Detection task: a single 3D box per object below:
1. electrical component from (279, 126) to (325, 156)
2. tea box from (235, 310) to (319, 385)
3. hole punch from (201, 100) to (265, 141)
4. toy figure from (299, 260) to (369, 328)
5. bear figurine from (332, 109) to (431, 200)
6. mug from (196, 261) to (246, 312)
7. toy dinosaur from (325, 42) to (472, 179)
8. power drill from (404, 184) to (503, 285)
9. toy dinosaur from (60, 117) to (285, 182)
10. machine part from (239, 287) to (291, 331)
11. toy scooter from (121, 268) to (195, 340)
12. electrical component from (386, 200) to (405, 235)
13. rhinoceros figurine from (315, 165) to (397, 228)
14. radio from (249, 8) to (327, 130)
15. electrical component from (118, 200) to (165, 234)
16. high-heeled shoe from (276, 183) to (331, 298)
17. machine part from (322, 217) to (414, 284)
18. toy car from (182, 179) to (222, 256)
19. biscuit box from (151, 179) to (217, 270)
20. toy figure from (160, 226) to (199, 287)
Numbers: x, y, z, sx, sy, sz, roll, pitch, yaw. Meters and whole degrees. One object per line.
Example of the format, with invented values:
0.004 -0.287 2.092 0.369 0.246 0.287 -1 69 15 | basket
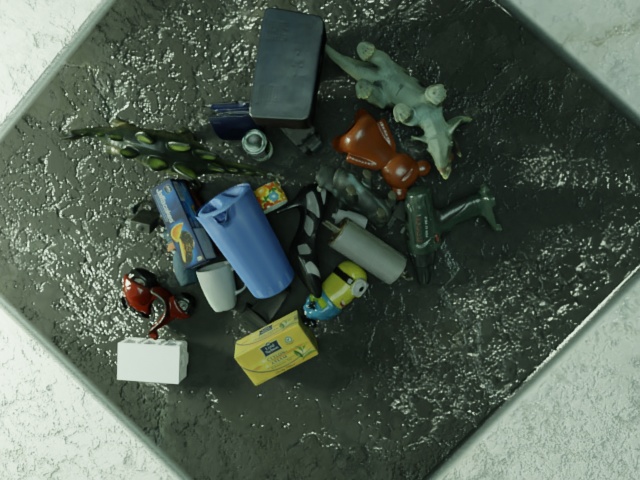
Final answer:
-0.049 -0.248 1.197 0.058 0.115 0.134 -44 88 9 | electrical component
-0.100 0.248 1.236 0.170 0.068 0.098 -29 113 8 | tea box
-0.186 -0.271 1.214 0.142 0.116 0.092 0 101 6 | hole punch
0.030 0.122 1.225 0.180 0.082 0.089 -37 88 9 | toy figure
0.138 -0.190 1.196 0.196 0.132 0.120 37 97 -15 | bear figurine
-0.222 0.108 1.255 0.110 0.081 0.107 -13 102 0 | mug
0.172 -0.312 1.161 0.131 0.192 0.405 -47 71 12 | toy dinosaur
0.288 -0.025 1.186 0.207 0.086 0.231 -16 112 8 | power drill
-0.314 -0.187 1.187 0.471 0.199 0.105 5 107 -27 | toy dinosaur
-0.126 0.154 1.264 0.084 0.039 0.139 43 97 7 | machine part
-0.399 0.158 1.275 0.184 0.075 0.135 30 96 -1 | toy scooter
0.196 -0.061 1.227 0.063 0.021 0.094 31 96 4 | electrical component
0.079 -0.103 1.183 0.190 0.112 0.073 34 70 0 | rhinoceros figurine
-0.064 -0.349 1.109 0.131 0.073 0.229 8 89 6 | radio
-0.412 -0.055 1.270 0.102 0.078 0.045 17 119 10 | electrical component
-0.002 -0.004 1.214 0.145 0.086 0.248 -21 84 -17 | high-heeled shoe
0.106 0.025 1.195 0.243 0.079 0.079 33 96 -13 | machine part
-0.280 -0.054 1.261 0.089 0.053 0.202 -37 85 12 | toy car
-0.307 -0.037 1.212 0.063 0.059 0.202 -25 87 17 | biscuit box
-0.330 0.032 1.269 0.064 0.058 0.154 -18 86 0 | toy figure
